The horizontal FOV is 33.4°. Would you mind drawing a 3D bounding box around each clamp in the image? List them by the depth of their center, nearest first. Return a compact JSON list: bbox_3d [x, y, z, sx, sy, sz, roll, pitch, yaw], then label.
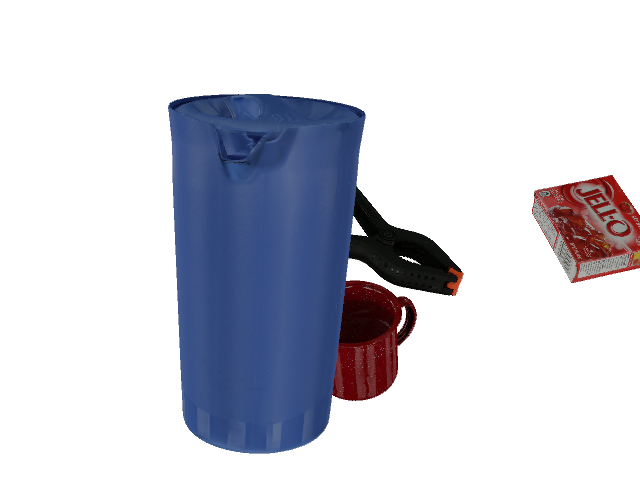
[{"bbox_3d":[0.065,0.009,1.251,0.210,0.036,0.164,32,38,23],"label":"clamp"}]

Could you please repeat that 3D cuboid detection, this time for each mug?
[{"bbox_3d":[0.043,0.094,1.028,0.117,0.081,0.093,-26,43,-24],"label":"mug"}]

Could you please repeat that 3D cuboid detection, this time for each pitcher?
[{"bbox_3d":[-0.039,0.017,0.762,0.149,0.243,0.145,-8,20,-34],"label":"pitcher"}]

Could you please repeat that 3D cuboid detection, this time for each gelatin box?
[{"bbox_3d":[0.227,-0.012,0.889,0.073,0.089,0.030,-11,-42,-9],"label":"gelatin box"}]
